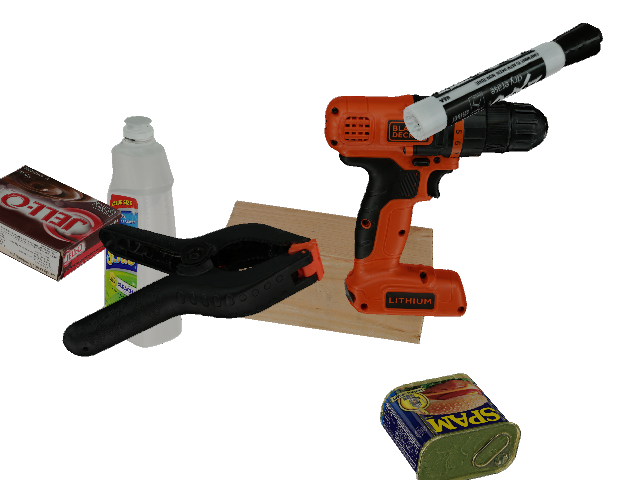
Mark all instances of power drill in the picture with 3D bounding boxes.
[{"bbox_3d":[0.093,-0.031,0.899,0.184,0.188,0.057,2,17,-1],"label":"power drill"}]

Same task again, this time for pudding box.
[{"bbox_3d":[-0.250,-0.017,0.954,0.113,0.039,0.089,23,31,16],"label":"pudding box"}]

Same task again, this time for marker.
[{"bbox_3d":[0.098,-0.085,0.560,0.121,0.020,0.020,-27,8,-17],"label":"marker"}]

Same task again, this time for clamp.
[{"bbox_3d":[-0.086,0.029,0.702,0.172,0.120,0.039,-4,-45,19],"label":"clamp"}]

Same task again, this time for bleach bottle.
[{"bbox_3d":[-0.198,-0.014,1.158,0.067,0.251,0.103,-19,33,-36],"label":"bleach bottle"}]

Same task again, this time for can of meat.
[{"bbox_3d":[0.115,0.169,0.968,0.102,0.057,0.084,-7,31,-22],"label":"can of meat"}]

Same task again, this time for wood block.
[{"bbox_3d":[0.005,0.031,1.081,0.206,0.090,0.090,8,29,2],"label":"wood block"}]
